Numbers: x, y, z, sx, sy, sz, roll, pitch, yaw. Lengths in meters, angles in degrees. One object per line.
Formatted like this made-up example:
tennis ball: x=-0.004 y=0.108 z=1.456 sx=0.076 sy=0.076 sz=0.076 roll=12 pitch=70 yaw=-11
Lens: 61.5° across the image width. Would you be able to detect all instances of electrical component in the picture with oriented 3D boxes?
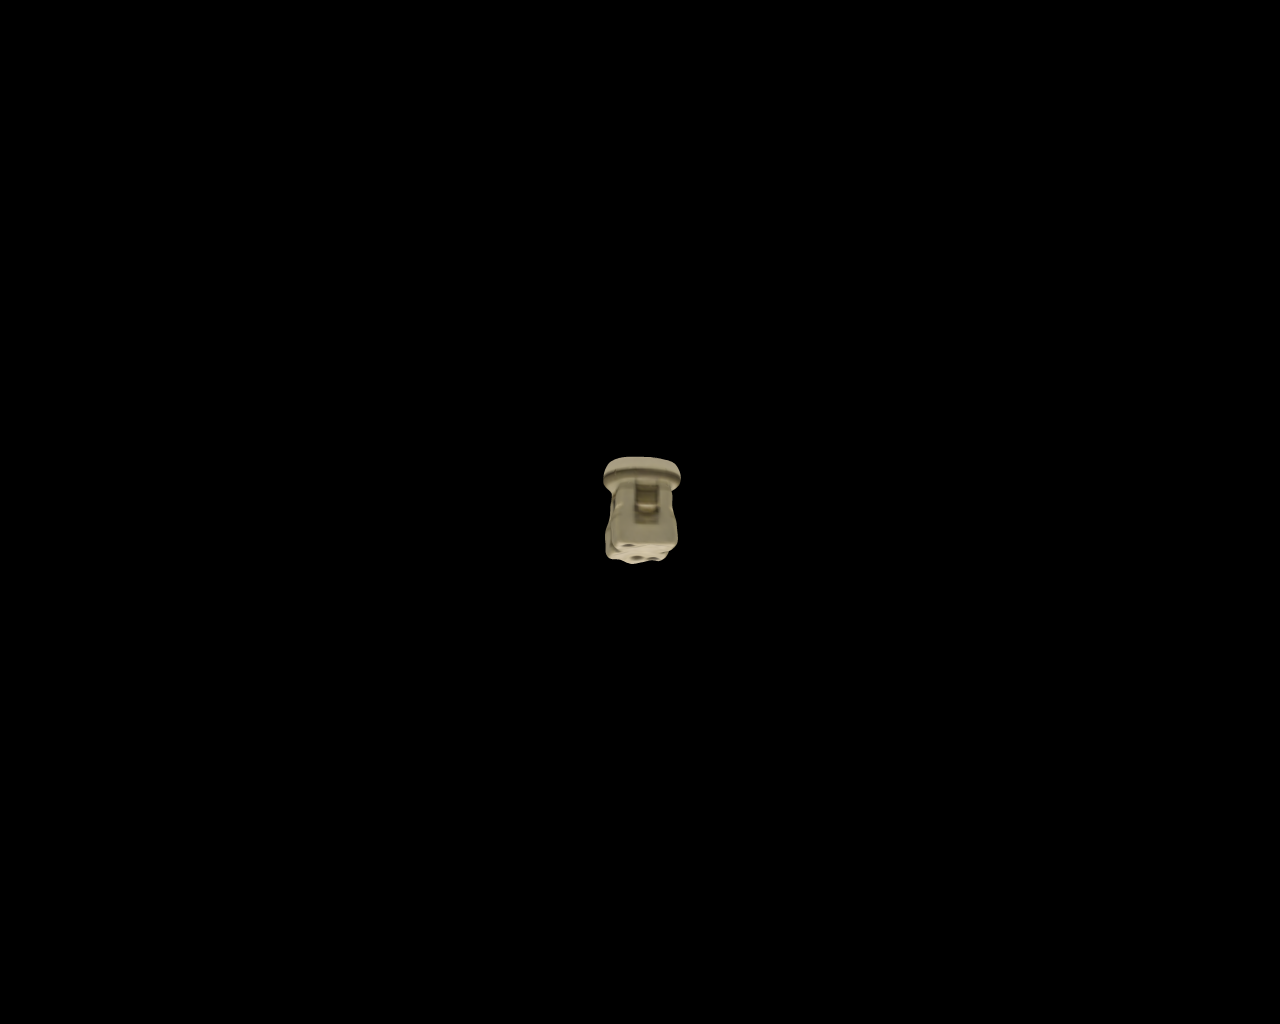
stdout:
electrical component: x=0.001 y=-0.003 z=0.650 sx=0.048 sy=0.055 sz=0.066 roll=3 pitch=-16 yaw=-11
